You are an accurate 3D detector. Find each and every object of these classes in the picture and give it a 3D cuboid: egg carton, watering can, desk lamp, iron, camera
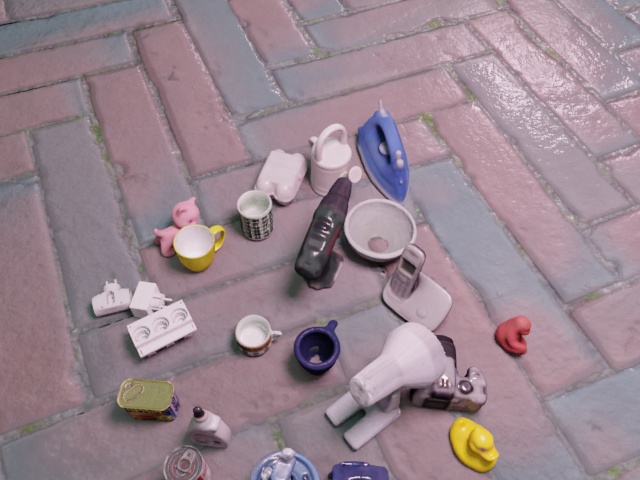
[{"bbox_3d":[-0.095,-0.158,1.428,0.107,0.069,0.150,14,57,8],"label":"egg carton"},{"bbox_3d":[0.033,-0.198,1.382,0.172,0.194,0.101,25,59,15],"label":"watering can"},{"bbox_3d":[0.120,0.269,1.059,0.203,0.214,0.117,-34,63,-21],"label":"desk lamp"},{"bbox_3d":[0.175,-0.223,1.434,0.119,0.141,0.258,-11,57,-8],"label":"iron"},{"bbox_3d":[0.255,0.259,1.137,0.143,0.101,0.137,5,56,2],"label":"camera"}]

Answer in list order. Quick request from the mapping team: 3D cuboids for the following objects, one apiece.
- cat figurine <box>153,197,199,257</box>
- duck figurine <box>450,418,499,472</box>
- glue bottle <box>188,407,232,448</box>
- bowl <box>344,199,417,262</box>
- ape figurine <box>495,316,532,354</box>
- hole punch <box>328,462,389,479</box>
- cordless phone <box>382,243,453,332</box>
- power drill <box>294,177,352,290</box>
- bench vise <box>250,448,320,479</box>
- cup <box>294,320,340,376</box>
[{"bbox_3d":[-0.325,-0.038,1.312,0.128,0.118,0.067,-34,63,-22],"label":"cat figurine"},{"bbox_3d":[0.292,0.375,1.069,0.078,0.086,0.104,-27,61,-18],"label":"duck figurine"},{"bbox_3d":[-0.206,0.333,1.033,0.078,0.173,0.037,9,56,5],"label":"glue bottle"},{"bbox_3d":[0.137,-0.010,1.331,0.167,0.075,0.167,1,56,-1],"label":"bowl"},{"bbox_3d":[0.411,0.190,1.193,0.076,0.092,0.078,24,59,14],"label":"ape figurine"},{"bbox_3d":[0.068,0.444,1.014,0.108,0.091,0.101,2,56,0],"label":"hole punch"},{"bbox_3d":[0.211,0.096,1.195,0.147,0.185,0.094,35,62,20],"label":"cordless phone"},{"bbox_3d":[0.011,0.004,1.237,0.075,0.208,0.230,18,58,11],"label":"power drill"},{"bbox_3d":[-0.060,0.436,0.939,0.121,0.220,0.207,3,56,1],"label":"bench vise"},{"bbox_3d":[0.000,0.223,1.158,0.091,0.095,0.118,26,59,16],"label":"cup"}]
